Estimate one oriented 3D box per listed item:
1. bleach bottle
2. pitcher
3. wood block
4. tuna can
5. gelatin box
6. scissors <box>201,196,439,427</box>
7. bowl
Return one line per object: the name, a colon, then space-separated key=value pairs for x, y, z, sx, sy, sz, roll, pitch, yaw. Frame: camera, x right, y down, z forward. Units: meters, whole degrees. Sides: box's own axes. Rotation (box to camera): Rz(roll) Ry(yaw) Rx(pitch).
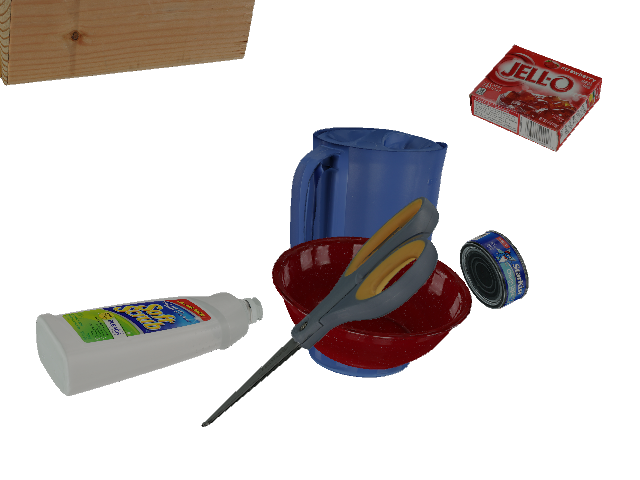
bleach bottle: x=-0.185 y=0.102 z=1.211 sx=0.250 sy=0.068 sz=0.103 roll=-13 pitch=32 yaw=-30
pitcher: x=0.042 y=0.011 z=1.073 sx=0.149 sy=0.243 sz=0.145 roll=5 pitch=14 yaw=-1
wood block: x=-0.163 y=-0.193 z=0.849 sx=0.205 sy=0.091 sz=0.090 roll=-13 pitch=45 yaw=-32
tuna can: x=0.196 y=0.034 z=1.215 sx=0.033 sy=0.086 sz=0.086 roll=-24 pitch=9 yaw=-21
gelatin box: x=0.185 y=-0.125 z=0.922 sx=0.089 sy=0.073 sz=0.030 roll=29 pitch=-28 yaw=27
scissors: x=0.002 y=0.055 z=0.636 sx=0.016 sy=0.202 sz=0.096 roll=42 pitch=2 yaw=-17
bowl: x=0.038 y=0.057 z=0.865 sx=0.162 sy=0.055 sz=0.162 roll=6 pitch=27 yaw=-3
